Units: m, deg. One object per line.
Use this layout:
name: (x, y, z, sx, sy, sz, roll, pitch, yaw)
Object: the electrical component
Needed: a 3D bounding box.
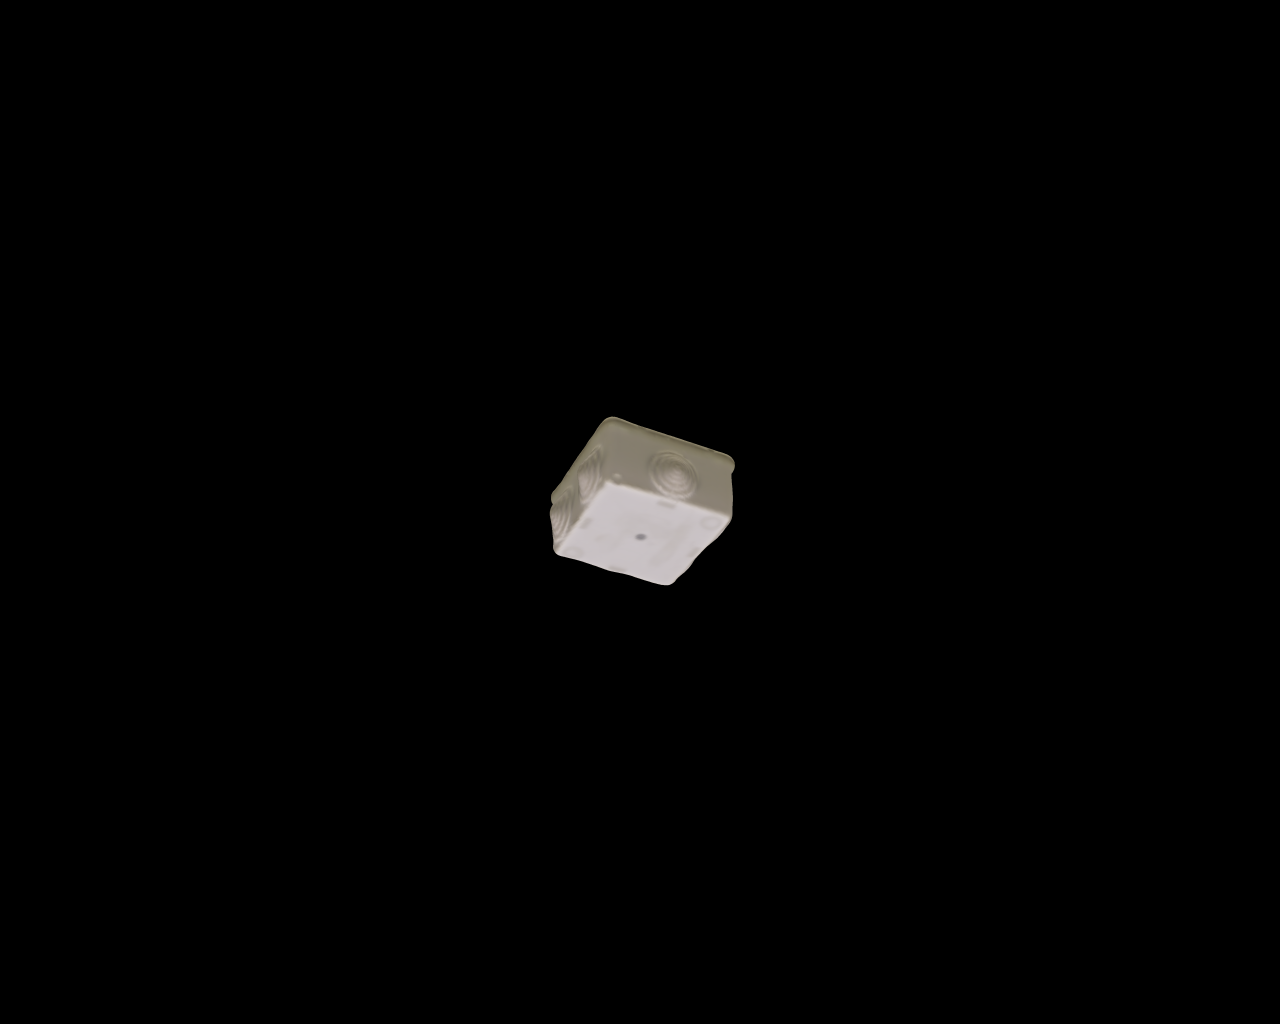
electrical component: (0.001, -0.003, 0.650, 0.100, 0.048, 0.099, 17, -41, -21)
